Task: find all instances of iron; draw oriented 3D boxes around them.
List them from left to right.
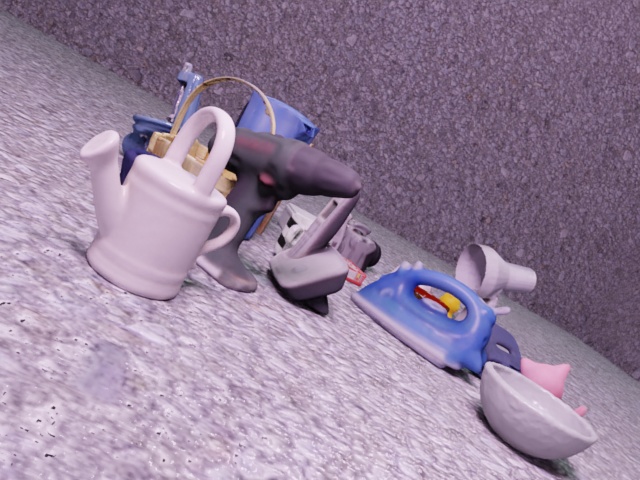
[{"bbox_3d":[0.190,0.114,0.990,0.257,0.141,0.119,33,9,19],"label":"iron"}]

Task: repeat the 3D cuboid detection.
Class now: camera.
[{"bbox_3d":[0.096,0.015,1.387,0.137,0.101,0.142,25,10,-34],"label":"camera"}]

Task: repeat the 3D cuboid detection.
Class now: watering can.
[{"bbox_3d":[-0.150,-0.048,0.573,0.100,0.194,0.173,35,9,27],"label":"watering can"}]

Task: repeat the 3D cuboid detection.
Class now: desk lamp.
[{"bbox_3d":[0.386,0.134,1.312,0.204,0.213,0.117,27,9,-22],"label":"desk lamp"}]

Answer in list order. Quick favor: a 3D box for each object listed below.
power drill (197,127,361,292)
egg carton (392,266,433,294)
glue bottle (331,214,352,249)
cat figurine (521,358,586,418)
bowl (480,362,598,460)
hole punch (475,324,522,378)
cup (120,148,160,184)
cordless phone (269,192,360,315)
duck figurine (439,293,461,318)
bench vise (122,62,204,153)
[{"bbox_3d":[-0.078,-0.043,0.749,0.229,0.208,0.076,35,9,27],"label":"power drill"},{"bbox_3d":[0.213,0.108,1.356,0.107,0.069,0.150,32,8,11],"label":"egg carton"},{"bbox_3d":[0.035,-0.045,1.276,0.078,0.173,0.037,24,11,-39],"label":"glue bottle"},{"bbox_3d":[0.348,0.242,0.873,0.067,0.117,0.127,26,9,-27],"label":"cat figurine"},{"bbox_3d":[0.280,0.243,0.779,0.167,0.074,0.167,30,8,-5],"label":"bowl"},{"bbox_3d":[0.329,0.214,1.060,0.109,0.091,0.101,27,9,-22],"label":"hole punch"},{"bbox_3d":[-0.224,-0.060,0.728,0.092,0.095,0.117,24,11,-38],"label":"cup"},{"bbox_3d":[0.008,0.003,0.858,0.094,0.185,0.147,27,9,-23],"label":"cordless phone"},{"bbox_3d":[0.273,0.152,1.252,0.077,0.086,0.105,35,9,26],"label":"duck figurine"},{"bbox_3d":[-0.251,-0.206,1.066,0.207,0.219,0.122,32,8,12],"label":"bench vise"}]
